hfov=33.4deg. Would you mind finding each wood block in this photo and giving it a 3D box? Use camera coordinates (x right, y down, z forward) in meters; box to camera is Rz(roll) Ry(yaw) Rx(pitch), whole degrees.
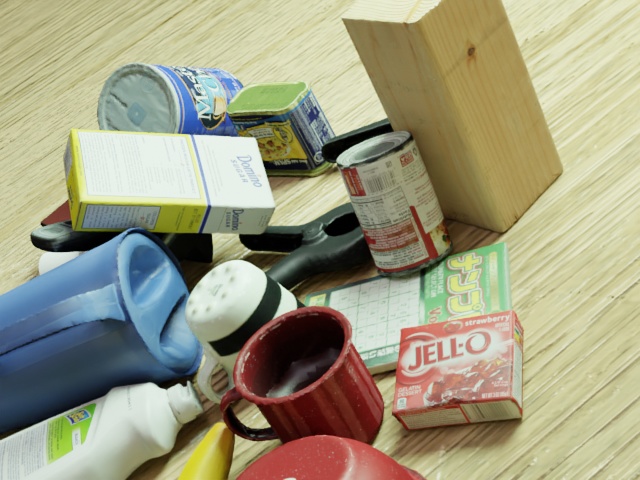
[{"bbox_3d":[0.113,-0.118,0.875,0.090,0.206,0.090,-44,35,-22],"label":"wood block"}]

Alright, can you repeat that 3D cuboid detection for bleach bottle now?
[{"bbox_3d":[-0.209,0.185,0.845,0.251,0.068,0.102,-26,33,1],"label":"bleach bottle"}]

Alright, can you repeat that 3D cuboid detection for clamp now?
[{"bbox_3d":[0.109,-0.118,1.033,0.209,0.036,0.165,-40,34,-20],"label":"clamp"},{"bbox_3d":[-0.006,0.001,0.961,0.171,0.039,0.120,-22,38,6],"label":"clamp"}]

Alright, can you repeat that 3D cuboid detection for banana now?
[{"bbox_3d":[-0.090,0.210,0.729,0.070,0.037,0.197,-45,18,25],"label":"banana"}]

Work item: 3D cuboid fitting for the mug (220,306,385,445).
[{"bbox_3d":[-0.015,0.113,0.773,0.117,0.081,0.093,-25,33,7],"label":"mug"}]

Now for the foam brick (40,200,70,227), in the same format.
[{"bbox_3d":[-0.252,-0.020,1.161,0.078,0.053,0.051,-43,35,-20],"label":"foam brick"}]

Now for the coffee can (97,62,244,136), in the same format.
[{"bbox_3d":[-0.153,-0.135,1.138,0.103,0.103,0.140,-8,2,30],"label":"coffee can"}]

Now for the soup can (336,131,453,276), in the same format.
[{"bbox_3d":[0.061,-0.030,0.877,0.068,0.102,0.068,-20,17,6],"label":"soup can"}]

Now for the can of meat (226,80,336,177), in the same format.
[{"bbox_3d":[-0.038,-0.115,1.098,0.102,0.084,0.057,3,46,40],"label":"can of meat"}]

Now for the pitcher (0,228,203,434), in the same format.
[{"bbox_3d":[-0.237,0.091,0.923,0.243,0.149,0.145,-22,36,16],"label":"pitcher"}]

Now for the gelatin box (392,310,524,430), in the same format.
[{"bbox_3d":[0.097,0.092,0.753,0.089,0.030,0.073,-11,48,25],"label":"gelatin box"}]

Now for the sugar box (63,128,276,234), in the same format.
[{"bbox_3d":[-0.136,-0.051,0.958,0.176,0.048,0.093,3,48,-24],"label":"sugar box"}]

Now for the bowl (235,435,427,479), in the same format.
[{"bbox_3d":[-0.010,0.174,0.680,0.162,0.055,0.162,-23,19,8],"label":"bowl"}]
